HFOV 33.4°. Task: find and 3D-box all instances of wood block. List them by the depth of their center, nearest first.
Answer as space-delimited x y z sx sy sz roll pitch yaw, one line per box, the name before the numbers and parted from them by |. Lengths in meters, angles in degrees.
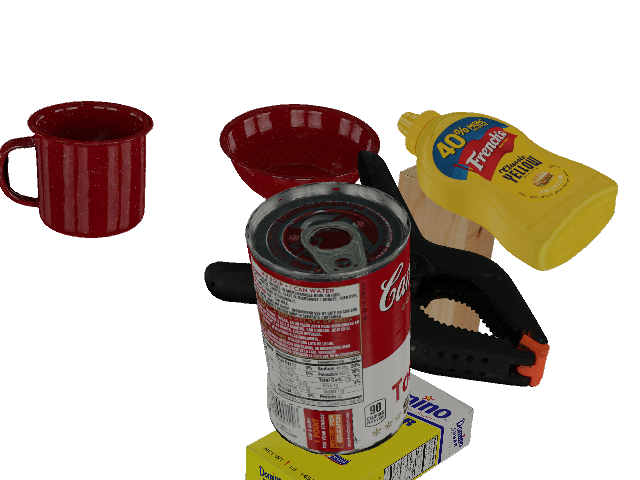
wood block | 0.133 0.023 1.191 0.090 0.206 0.090 19 25 28

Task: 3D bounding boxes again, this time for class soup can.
soup can | 0.005 0.035 0.465 0.068 0.102 0.068 -3 35 2

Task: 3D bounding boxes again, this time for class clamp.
clamp | 0.043 0.031 0.664 0.164 0.036 0.210 -33 53 -28

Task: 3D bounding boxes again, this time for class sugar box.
sugar box | 0.034 0.166 0.867 0.093 0.048 0.175 26 37 38

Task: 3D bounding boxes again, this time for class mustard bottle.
mustard bottle | 0.136 -0.055 0.862 0.096 0.058 0.192 -36 52 -24

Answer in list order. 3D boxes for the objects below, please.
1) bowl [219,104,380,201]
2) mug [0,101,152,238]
bowl | -0.022 -0.080 1.084 0.162 0.055 0.162 2 33 -2
mug | -0.187 -0.053 0.816 0.117 0.081 0.093 -5 27 -19
